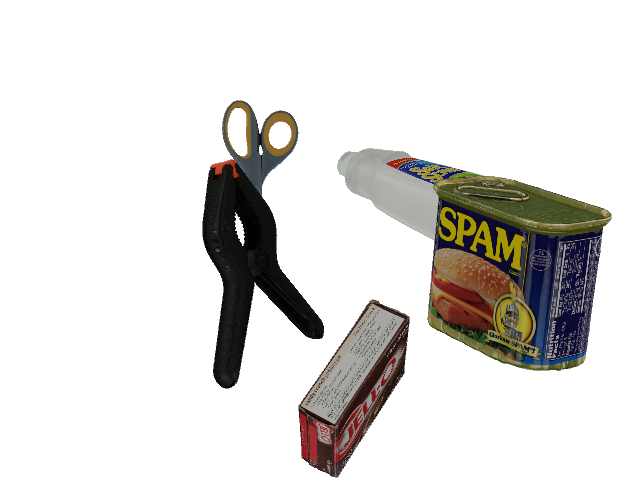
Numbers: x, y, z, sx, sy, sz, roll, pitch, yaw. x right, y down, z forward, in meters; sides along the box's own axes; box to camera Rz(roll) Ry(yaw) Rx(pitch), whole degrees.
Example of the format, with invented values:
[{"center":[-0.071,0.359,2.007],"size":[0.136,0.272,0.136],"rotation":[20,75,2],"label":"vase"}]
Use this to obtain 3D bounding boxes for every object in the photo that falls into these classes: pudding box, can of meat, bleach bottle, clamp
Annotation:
[{"center":[0.026,0.115,0.826],"size":[0.039,0.113,0.090],"rotation":[25,-31,17],"label":"pudding box"},{"center":[0.105,0.016,0.590],"size":[0.057,0.084,0.102],"rotation":[-8,20,-32],"label":"can of meat"},{"center":[0.101,-0.047,1.081],"size":[0.102,0.068,0.251],"rotation":[-14,25,-37],"label":"bleach bottle"},{"center":[-0.063,0.025,1.042],"size":[0.036,0.210,0.164],"rotation":[-11,0,35],"label":"clamp"}]

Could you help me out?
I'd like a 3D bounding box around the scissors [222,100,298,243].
[{"center":[-0.059,-0.063,1.206],"size":[0.096,0.202,0.016],"rotation":[-12,-6,-15],"label":"scissors"}]
